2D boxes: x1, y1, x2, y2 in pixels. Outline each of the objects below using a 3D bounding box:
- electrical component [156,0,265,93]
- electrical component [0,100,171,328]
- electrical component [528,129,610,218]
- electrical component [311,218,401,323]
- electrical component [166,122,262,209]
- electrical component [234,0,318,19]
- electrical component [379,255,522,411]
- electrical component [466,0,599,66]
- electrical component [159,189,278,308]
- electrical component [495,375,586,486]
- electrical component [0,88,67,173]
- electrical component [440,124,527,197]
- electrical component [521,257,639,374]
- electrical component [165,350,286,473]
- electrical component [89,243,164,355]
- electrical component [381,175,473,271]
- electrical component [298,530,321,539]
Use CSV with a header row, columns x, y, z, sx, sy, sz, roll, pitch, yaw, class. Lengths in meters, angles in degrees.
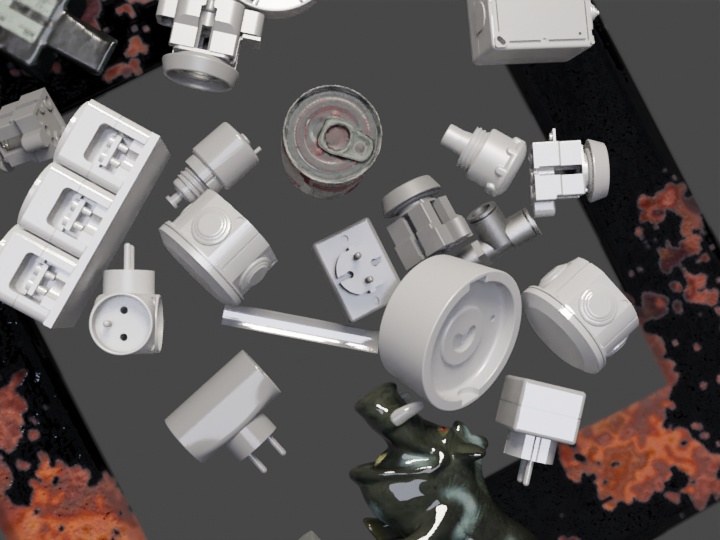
x,y,z,sx,sy,sz,roll,pitch,yaw,class
-0.114,-0.167,0.798,0.078,0.058,0.057,11,83,-5,electrical component
-0.202,-0.039,0.767,0.062,0.089,0.150,29,85,-3,electrical component
0.159,-0.075,0.823,0.055,0.048,0.066,-3,87,3,electrical component
0.000,0.000,0.789,0.047,0.077,0.065,-27,90,-6,electrical component
-0.111,-0.075,0.801,0.078,0.040,0.040,-42,91,-5,electrical component
-0.064,-0.239,0.801,0.099,0.064,0.099,0,87,-5,electrical component
0.060,0.041,0.782,0.060,0.108,0.108,26,84,39,electrical component
0.134,-0.192,0.821,0.096,0.061,0.061,-5,87,-13,electrical component
-0.103,-0.015,0.781,0.080,0.080,0.051,45,80,-2,electrical component
0.129,0.121,0.799,0.047,0.066,0.076,14,86,-4,electrical component
-0.250,-0.099,0.783,0.055,0.066,0.048,-18,123,8,electrical component
0.092,-0.088,0.818,0.062,0.048,0.048,30,85,4,electrical component
0.163,0.034,0.801,0.051,0.080,0.080,-41,91,-11,electrical component
-0.089,0.114,0.793,0.077,0.043,0.079,-42,91,-5,electrical component
-0.166,0.021,0.774,0.044,0.077,0.079,0,87,-4,electrical component
0.047,-0.037,0.806,0.048,0.066,0.055,-19,79,-46,electrical component
-0.030,0.234,0.783,0.061,0.062,0.096,-41,91,-5,electrical component
